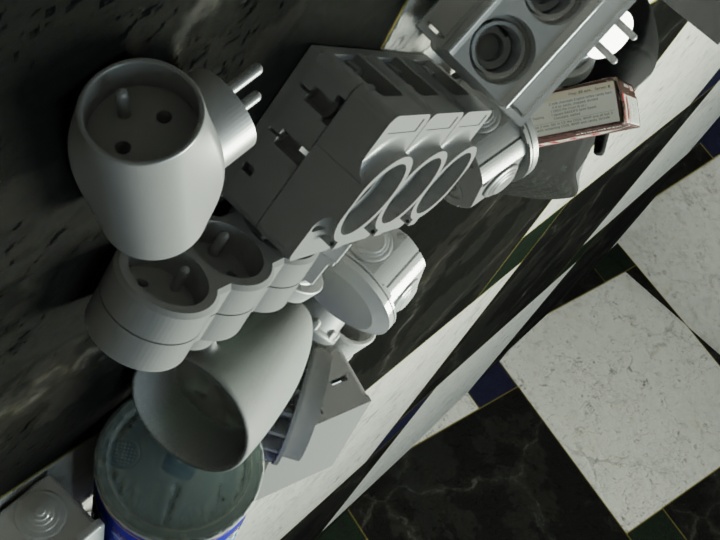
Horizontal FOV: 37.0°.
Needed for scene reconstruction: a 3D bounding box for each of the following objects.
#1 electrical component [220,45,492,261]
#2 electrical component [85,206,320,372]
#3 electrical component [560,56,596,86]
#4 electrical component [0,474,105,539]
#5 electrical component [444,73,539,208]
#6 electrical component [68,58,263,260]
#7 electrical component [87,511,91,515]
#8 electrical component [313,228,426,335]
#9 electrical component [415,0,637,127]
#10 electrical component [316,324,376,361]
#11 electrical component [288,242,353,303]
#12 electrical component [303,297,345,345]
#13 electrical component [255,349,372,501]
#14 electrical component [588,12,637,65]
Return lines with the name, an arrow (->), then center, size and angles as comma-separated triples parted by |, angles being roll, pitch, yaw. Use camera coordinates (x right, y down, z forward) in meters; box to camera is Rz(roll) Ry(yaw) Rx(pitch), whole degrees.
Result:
electrical component -> 0.005, -0.062, 0.568 | 0.089, 0.062, 0.150 | -52, 167, 22
electrical component -> -0.082, 0.015, 0.540 | 0.138, 0.052, 0.073 | -29, 159, -55
electrical component -> 0.152, -0.163, 0.784 | 0.045, 0.045, 0.055 | -46, 168, -5
electrical component -> -0.206, 0.178, 0.652 | 0.100, 0.048, 0.099 | -40, 166, -30
electrical component -> 0.069, -0.083, 0.680 | 0.051, 0.080, 0.080 | -36, 165, -22
electrical component -> -0.066, -0.050, 0.406 | 0.079, 0.043, 0.077 | -42, 167, -22
electrical component -> -0.198, 0.209, 0.780 | 0.055, 0.047, 0.055 | -44, 168, -12
electrical component -> 0.000, 0.000, 0.711 | 0.051, 0.080, 0.080 | -48, 169, -24
electrical component -> 0.096, -0.150, 0.575 | 0.121, 0.079, 0.063 | -48, -163, 5
electrical component -> -0.019, 0.063, 0.941 | 0.044, 0.044, 0.065 | -35, 168, -43
electrical component -> -0.032, -0.015, 0.620 | 0.055, 0.048, 0.066 | -50, -170, 25
electrical component -> -0.023, 0.020, 0.780 | 0.062, 0.048, 0.048 | -53, 168, 0
electrical component -> -0.060, 0.134, 0.937 | 0.089, 0.061, 0.150 | -20, 157, -26
electrical component -> 0.153, -0.165, 0.708 | 0.043, 0.079, 0.077 | 15, 122, -42
